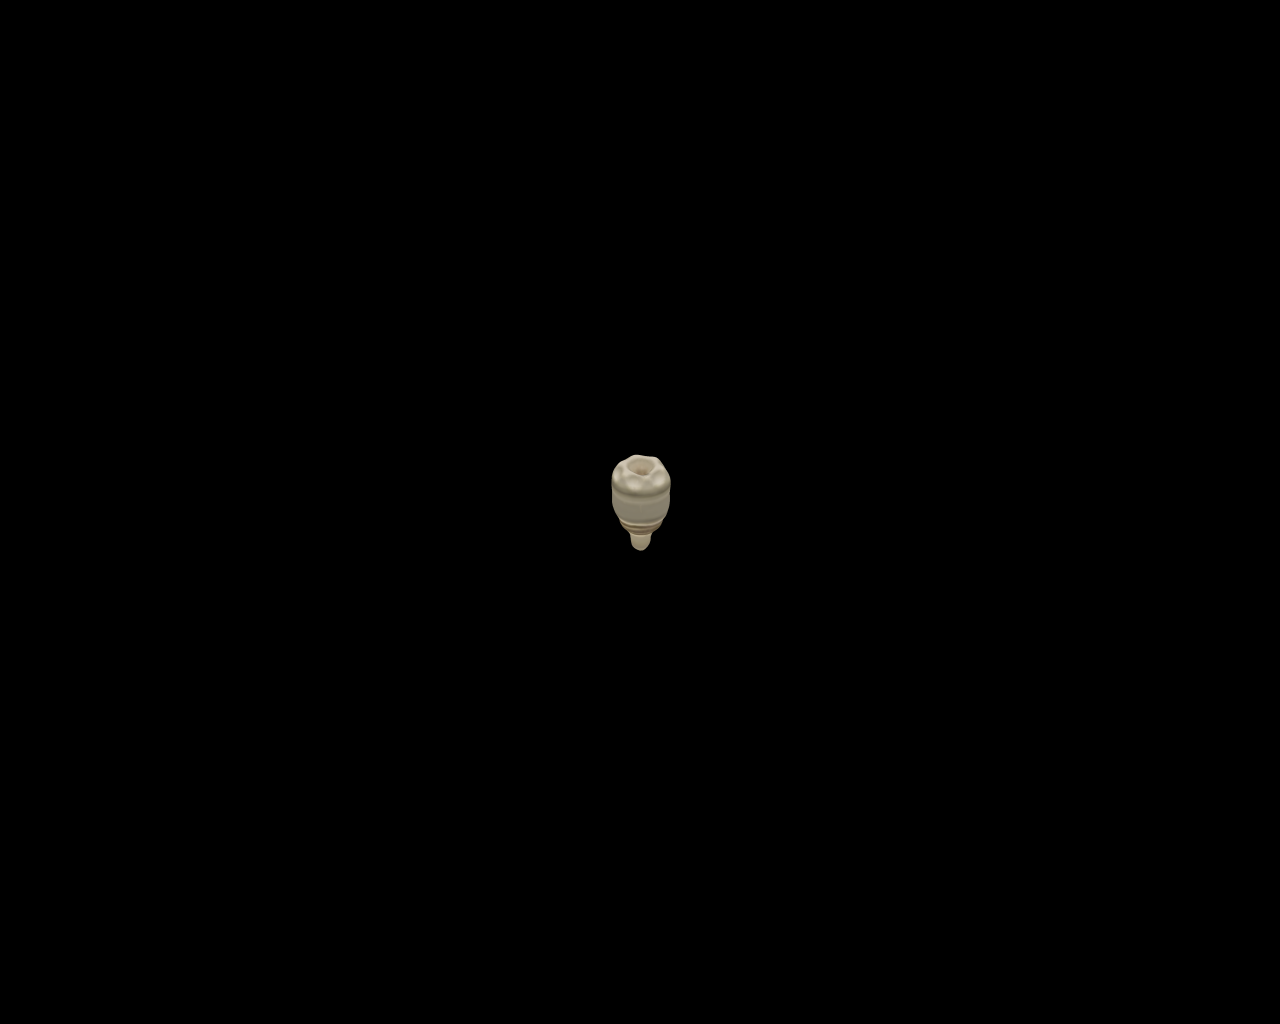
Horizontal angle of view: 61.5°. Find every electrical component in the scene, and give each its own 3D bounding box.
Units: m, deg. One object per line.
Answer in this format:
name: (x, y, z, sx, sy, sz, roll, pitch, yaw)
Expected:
electrical component: (0.001, -0.003, 0.650, 0.035, 0.061, 0.035, 0, 33, 0)
